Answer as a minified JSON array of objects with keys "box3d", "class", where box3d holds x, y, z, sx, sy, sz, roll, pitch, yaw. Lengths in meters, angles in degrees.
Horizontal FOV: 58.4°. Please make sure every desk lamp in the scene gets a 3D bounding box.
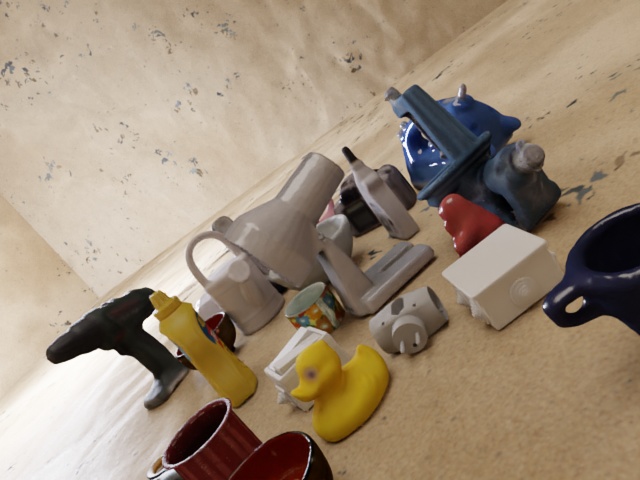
[{"box3d":[0.007,0.003,0.774,0.203,0.214,0.117,-41,15,-11],"class":"desk lamp"}]

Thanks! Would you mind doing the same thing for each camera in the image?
[{"box3d":[0.102,-0.097,1.080,0.143,0.101,0.137,-29,17,32],"class":"camera"}]

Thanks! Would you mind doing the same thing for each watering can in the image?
[{"box3d":[-0.155,0.065,1.019,0.172,0.194,0.101,-23,21,45],"class":"watering can"}]

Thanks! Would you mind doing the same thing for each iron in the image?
[{"box3d":[0.203,-0.171,0.979,0.119,0.141,0.257,-46,16,-26],"class":"iron"}]

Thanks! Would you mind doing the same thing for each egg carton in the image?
[{"box3d":[-0.190,0.125,1.174,0.150,0.069,0.107,-38,14,0],"class":"egg carton"}]

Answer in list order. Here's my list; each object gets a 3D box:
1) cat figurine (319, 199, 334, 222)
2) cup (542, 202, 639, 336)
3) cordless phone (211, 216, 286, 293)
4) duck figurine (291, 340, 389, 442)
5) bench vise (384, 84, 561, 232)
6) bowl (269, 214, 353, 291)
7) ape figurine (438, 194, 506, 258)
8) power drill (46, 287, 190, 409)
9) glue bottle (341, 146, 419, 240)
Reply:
[{"box3d":[-0.008,-0.032,1.115,0.128,0.118,0.067,-43,15,-19],"class":"cat figurine"},{"box3d":[0.218,0.040,0.383,0.117,0.095,0.091,-37,15,7],"class":"cup"},{"box3d":[-0.121,0.009,1.128,0.094,0.185,0.148,-29,17,32],"class":"cordless phone"},{"box3d":[0.015,0.140,0.589,0.105,0.086,0.077,-45,16,-24],"class":"duck figurine"},{"box3d":[0.181,-0.114,0.697,0.206,0.220,0.122,-19,24,52],"class":"bench vise"},{"box3d":[-0.002,0.035,0.980,0.167,0.075,0.167,-36,15,11],"class":"bowl"},{"box3d":[0.173,-0.016,0.672,0.076,0.092,0.078,-21,23,50],"class":"ape figurine"},{"box3d":[-0.344,0.200,1.037,0.075,0.208,0.230,-27,18,36],"class":"power drill"},{"box3d":[0.088,-0.078,0.906,0.037,0.173,0.078,-40,15,-7],"class":"glue bottle"}]
